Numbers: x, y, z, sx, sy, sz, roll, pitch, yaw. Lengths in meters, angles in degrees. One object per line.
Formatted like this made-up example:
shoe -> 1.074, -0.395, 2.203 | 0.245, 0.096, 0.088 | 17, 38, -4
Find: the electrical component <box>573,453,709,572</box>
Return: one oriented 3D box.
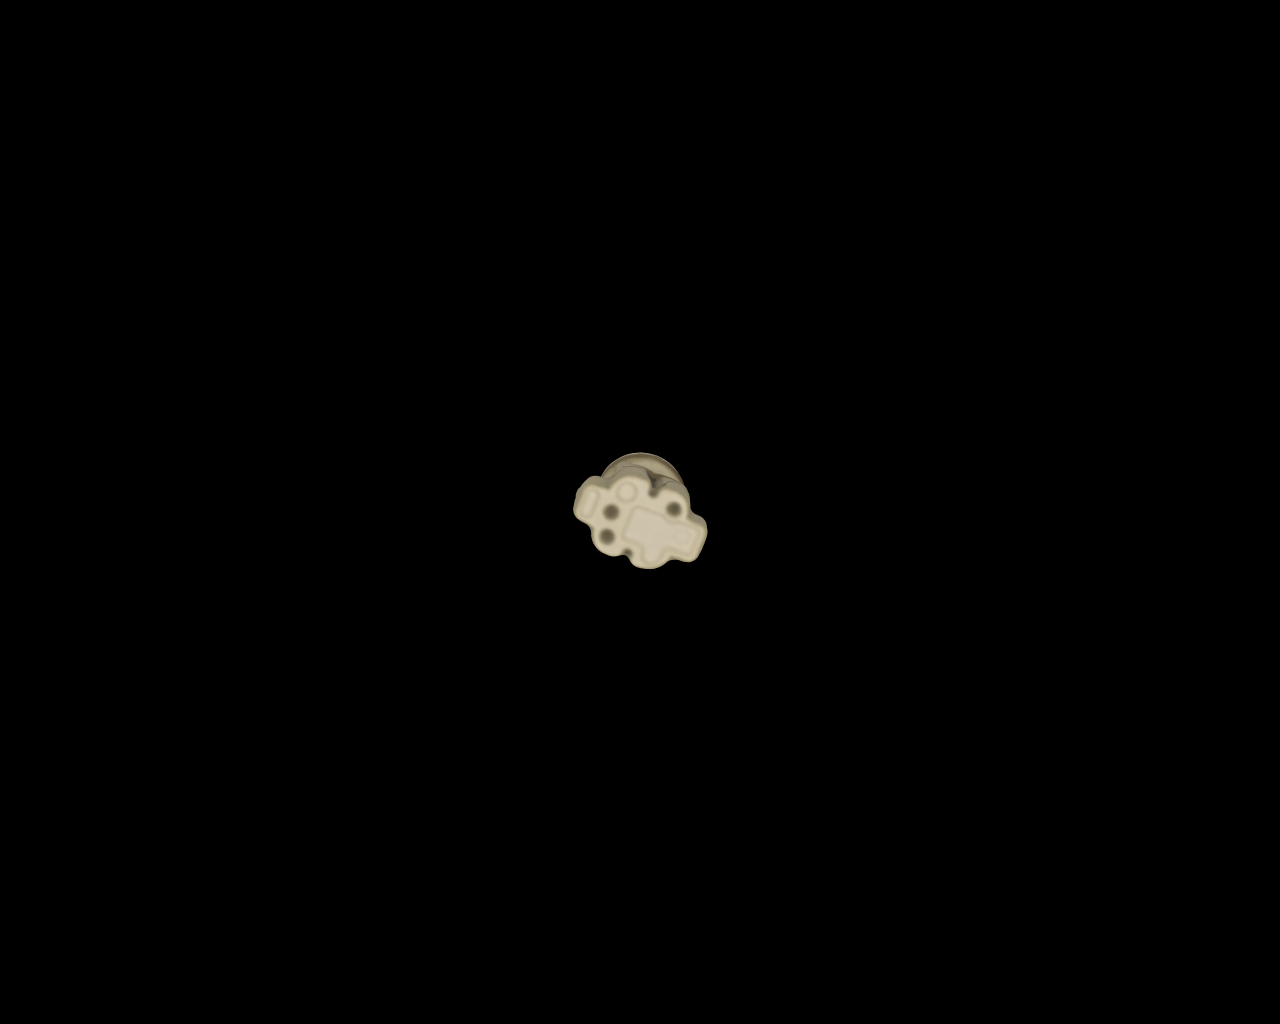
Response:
electrical component -> 0.001, -0.003, 0.650 | 0.078, 0.058, 0.057 | 21, 18, -7
